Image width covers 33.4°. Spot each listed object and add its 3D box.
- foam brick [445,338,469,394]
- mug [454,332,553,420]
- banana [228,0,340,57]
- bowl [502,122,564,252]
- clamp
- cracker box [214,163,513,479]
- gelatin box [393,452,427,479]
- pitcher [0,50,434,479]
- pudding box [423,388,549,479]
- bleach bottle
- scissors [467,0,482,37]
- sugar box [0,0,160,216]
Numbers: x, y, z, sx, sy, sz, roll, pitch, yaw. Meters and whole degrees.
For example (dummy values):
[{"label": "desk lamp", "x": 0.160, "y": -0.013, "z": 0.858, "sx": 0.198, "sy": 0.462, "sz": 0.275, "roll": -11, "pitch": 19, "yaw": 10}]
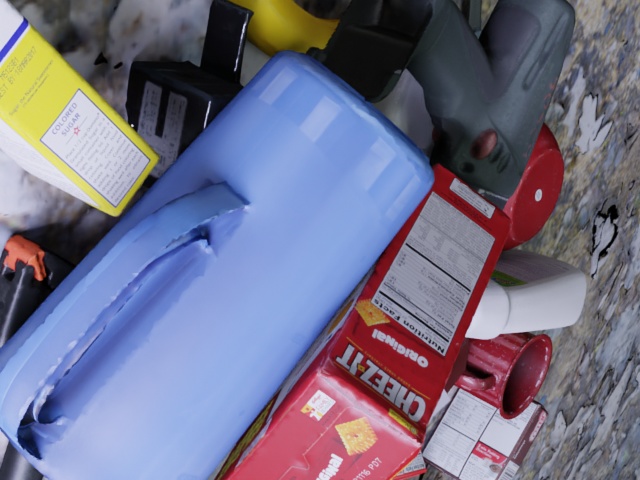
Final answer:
[{"label": "foam brick", "x": 0.100, "y": 0.109, "z": 0.977, "sx": 0.051, "sy": 0.053, "sz": 0.078, "roll": -48, "pitch": 156, "yaw": -20}, {"label": "mug", "x": 0.165, "y": 0.123, "z": 1.060, "sx": 0.117, "sy": 0.082, "sz": 0.093, "roll": -17, "pitch": 125, "yaw": -47}, {"label": "banana", "x": -0.019, "y": -0.148, "z": 0.690, "sx": 0.197, "sy": 0.037, "sz": 0.069, "roll": 8, "pitch": 86, "yaw": -55}, {"label": "bowl", "x": 0.180, "y": -0.049, "z": 0.993, "sx": 0.161, "sy": 0.055, "sz": 0.162, "roll": -31, "pitch": 135, "yaw": -39}, {"label": "clamp", "x": -0.163, "y": 0.094, "z": 0.652, "sx": 0.164, "sy": 0.036, "sz": 0.210, "roll": -40, "pitch": 137, "yaw": -29}, {"label": "cracker box", "x": 0.025, "y": 0.075, "z": 0.633, "sx": 0.164, "sy": 0.072, "sz": 0.213, "roll": -54, "pitch": -178, "yaw": 39}, {"label": "gelatin box", "x": 0.054, "y": 0.173, "z": 0.952, "sx": 0.073, "sy": 0.030, "sz": 0.089, "roll": 3, "pitch": 68, "yaw": -53}, {"label": "pitcher", "x": -0.057, "y": 0.021, "z": 0.552, "sx": 0.145, "sy": 0.149, "sz": 0.243, "roll": 39, "pitch": 93, "yaw": -24}, {"label": "pudding box", "x": 0.170, "y": 0.203, "z": 1.111, "sx": 0.113, "sy": 0.090, "sz": 0.039, "roll": -58, "pitch": 143, "yaw": -8}, {"label": "bleach bottle", "x": 0.152, "y": 0.051, "z": 0.965, "sx": 0.250, "sy": 0.103, "sz": 0.068, "roll": -2, "pitch": 105, "yaw": -56}, {"label": "scissors", "x": 0.140, "y": -0.157, "z": 0.892, "sx": 0.096, "sy": 0.016, "sz": 0.202, "roll": 2, "pitch": 110, "yaw": -35}, {"label": "sugar box", "x": -0.158, "y": -0.084, "z": 0.497, "sx": 0.048, "sy": 0.093, "sz": 0.176, "roll": -55, "pitch": 145, "yaw": -14}]
